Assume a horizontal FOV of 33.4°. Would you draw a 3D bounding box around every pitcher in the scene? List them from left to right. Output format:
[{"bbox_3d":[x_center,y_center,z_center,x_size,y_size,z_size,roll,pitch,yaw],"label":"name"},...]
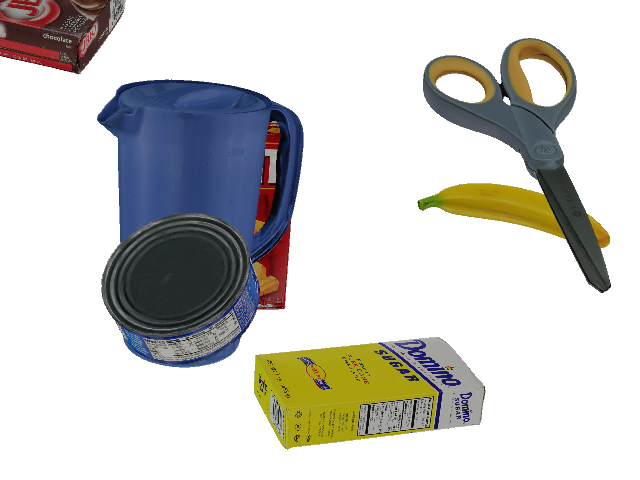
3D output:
[{"bbox_3d":[-0.108,-0.017,0.951,0.149,0.243,0.144,10,20,13],"label":"pitcher"}]

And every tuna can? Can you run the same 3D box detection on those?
[{"bbox_3d":[-0.078,0.027,0.607,0.086,0.086,0.034,0,-39,13],"label":"tuna can"}]

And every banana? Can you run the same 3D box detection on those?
[{"bbox_3d":[0.204,-0.027,1.102,0.198,0.037,0.069,11,38,22],"label":"banana"}]

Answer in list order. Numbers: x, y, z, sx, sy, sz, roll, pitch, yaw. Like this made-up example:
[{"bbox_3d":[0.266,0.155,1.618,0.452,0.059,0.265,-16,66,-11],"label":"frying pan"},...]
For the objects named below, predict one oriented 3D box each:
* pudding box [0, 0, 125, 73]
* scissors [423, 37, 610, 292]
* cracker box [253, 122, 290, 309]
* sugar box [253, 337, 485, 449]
[{"bbox_3d":[-0.207,-0.176,0.816,0.090,0.039,0.113,14,36,2],"label":"pudding box"},{"bbox_3d":[0.099,-0.049,0.565,0.096,0.016,0.201,4,43,7],"label":"scissors"},{"bbox_3d":[-0.116,-0.026,1.224,0.164,0.214,0.072,1,22,-8],"label":"cracker box"},{"bbox_3d":[0.040,0.126,0.904,0.176,0.048,0.093,-6,26,-18],"label":"sugar box"}]
